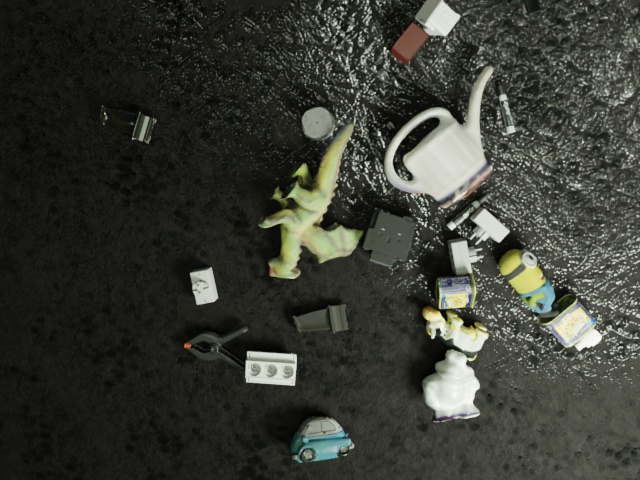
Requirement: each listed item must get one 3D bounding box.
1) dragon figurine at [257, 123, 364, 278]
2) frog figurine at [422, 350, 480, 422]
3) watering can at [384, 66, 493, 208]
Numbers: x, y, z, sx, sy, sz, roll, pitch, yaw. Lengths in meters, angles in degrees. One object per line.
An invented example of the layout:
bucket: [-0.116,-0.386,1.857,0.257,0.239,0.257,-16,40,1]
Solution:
dragon figurine: [0.004,-0.063,1.255,0.408,0.124,0.240,-44,110,8]
frog figurine: [0.316,0.346,1.256,0.137,0.122,0.160,-8,85,19]
watering can: [0.318,-0.223,1.203,0.346,0.104,0.224,-40,94,7]
